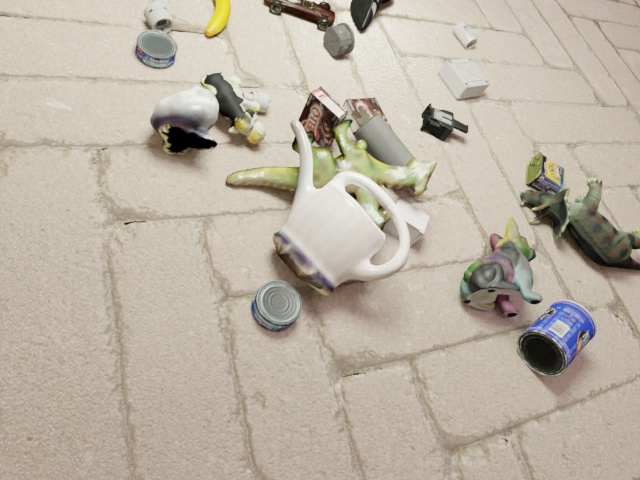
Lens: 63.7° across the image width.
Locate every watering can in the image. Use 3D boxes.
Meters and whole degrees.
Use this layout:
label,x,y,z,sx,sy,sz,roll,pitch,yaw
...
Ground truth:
label,x,y,z,sx,sy,sz,roll,pitch,yaw
watering can,0.003,-0.048,0.956,0.225,0.350,0.103,-43,-13,-5

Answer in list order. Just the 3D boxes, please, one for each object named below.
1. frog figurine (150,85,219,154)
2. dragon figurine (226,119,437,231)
label,x,y,z,sx,sy,sz,roll,pitch,yaw
frog figurine,-0.256,-0.256,1.003,0.136,0.163,0.121,-20,-36,32
dragon figurine,0.042,-0.099,1.039,0.412,0.246,0.120,-23,-20,-12
